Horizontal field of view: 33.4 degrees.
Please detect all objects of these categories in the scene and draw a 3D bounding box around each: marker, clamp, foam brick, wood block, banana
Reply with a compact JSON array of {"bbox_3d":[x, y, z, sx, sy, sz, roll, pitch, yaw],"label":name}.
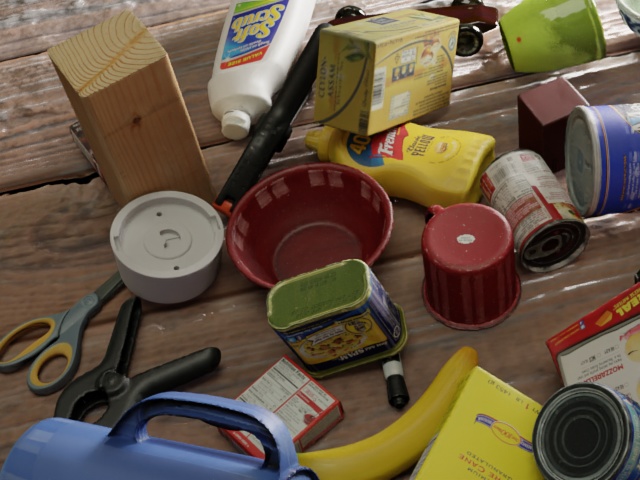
[{"bbox_3d":[0.062,0.098,0.956,0.020,0.020,0.121,-11,50,3],"label":"marker"},{"bbox_3d":[-0.172,0.135,0.963,0.120,0.039,0.171,16,60,30],"label":"clamp"},{"bbox_3d":[0.230,-0.112,1.055,0.053,0.078,0.051,-22,52,-7],"label":"foam brick"},{"bbox_3d":[-0.179,-0.107,1.054,0.090,0.206,0.090,-30,52,-14],"label":"wood block"},{"bbox_3d":[0.060,0.157,0.886,0.197,0.037,0.069,-24,79,-15],"label":"banana"},{"bbox_3d":[-0.048,-0.113,1.108,0.036,0.165,0.210,30,81,-2],"label":"clamp"}]

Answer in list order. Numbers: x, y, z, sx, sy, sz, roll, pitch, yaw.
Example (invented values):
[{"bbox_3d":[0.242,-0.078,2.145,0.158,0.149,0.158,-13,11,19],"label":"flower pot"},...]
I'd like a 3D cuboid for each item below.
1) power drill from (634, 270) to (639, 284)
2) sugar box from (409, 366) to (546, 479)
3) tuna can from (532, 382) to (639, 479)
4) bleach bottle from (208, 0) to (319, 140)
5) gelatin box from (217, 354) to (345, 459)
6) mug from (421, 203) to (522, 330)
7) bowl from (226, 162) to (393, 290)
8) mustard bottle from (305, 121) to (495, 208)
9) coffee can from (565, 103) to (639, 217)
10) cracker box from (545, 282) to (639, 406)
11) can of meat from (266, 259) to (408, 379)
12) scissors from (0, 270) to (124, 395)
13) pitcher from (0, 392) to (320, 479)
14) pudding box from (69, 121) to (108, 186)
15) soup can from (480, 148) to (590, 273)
[{"bbox_3d":[0.365,0.082,0.880,0.184,0.057,0.187,-6,51,11],"label":"power drill"},{"bbox_3d":[0.117,0.195,0.829,0.093,0.048,0.176,31,58,4],"label":"sugar box"},{"bbox_3d":[0.202,0.150,0.797,0.086,0.033,0.086,-25,52,37],"label":"tuna can"},{"bbox_3d":[-0.065,-0.216,1.214,0.103,0.068,0.250,0,53,14],"label":"bleach bottle"},{"bbox_3d":[-0.035,0.153,0.925,0.089,0.030,0.073,-40,54,-20],"label":"gelatin box"},{"bbox_3d":[0.130,0.013,0.970,0.093,0.081,0.117,-24,51,-8],"label":"mug"},{"bbox_3d":[-0.007,0.001,1.026,0.162,0.055,0.162,-6,50,7],"label":"bowl"},{"bbox_3d":[0.073,-0.083,1.077,0.192,0.058,0.096,14,49,23],"label":"mustard bottle"},{"bbox_3d":[0.307,-0.076,0.982,0.140,0.103,0.103,-4,50,-1],"label":"coffee can"},{"bbox_3d":[0.284,0.130,0.806,0.164,0.072,0.214,-38,45,26],"label":"cracker box"},{"bbox_3d":[0.014,0.068,0.933,0.102,0.084,0.057,-19,48,16],"label":"can of meat"},{"bbox_3d":[-0.221,0.079,1.034,0.201,0.016,0.096,-31,53,-13],"label":"scissors"},{"bbox_3d":[-0.126,0.205,0.832,0.243,0.145,0.149,10,56,23],"label":"pitcher"},{"bbox_3d":[-0.205,-0.115,1.174,0.113,0.039,0.090,-32,52,-14],"label":"pudding box"},{"bbox_3d":[0.199,-0.029,0.999,0.068,0.068,0.102,-19,49,-4],"label":"soup can"}]
